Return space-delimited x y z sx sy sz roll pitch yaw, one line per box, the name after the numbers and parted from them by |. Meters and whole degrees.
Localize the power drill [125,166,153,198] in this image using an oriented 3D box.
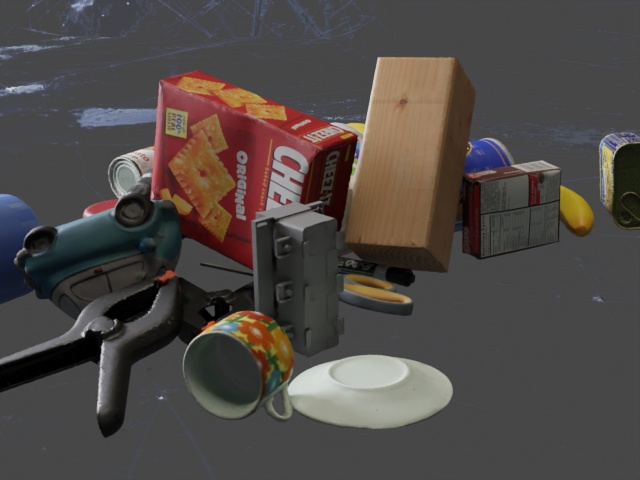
-0.147 -0.091 1.376 0.188 0.057 0.184 -6 29 39 | power drill

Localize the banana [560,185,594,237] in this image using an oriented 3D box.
0.273 -0.040 1.276 0.069 0.037 0.198 -31 25 -18 | banana

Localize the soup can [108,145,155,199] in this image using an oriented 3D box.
-0.233 -0.094 1.476 0.069 0.068 0.102 9 22 35 | soup can

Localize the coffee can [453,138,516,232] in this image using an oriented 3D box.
0.144 -0.058 1.234 0.140 0.103 0.103 -11 19 -24 | coffee can

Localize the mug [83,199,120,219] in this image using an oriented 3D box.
-0.198 0.005 1.126 0.117 0.081 0.093 12 22 40 | mug

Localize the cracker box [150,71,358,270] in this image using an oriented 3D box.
-0.077 -0.063 1.107 0.214 0.164 0.071 26 31 29 | cracker box

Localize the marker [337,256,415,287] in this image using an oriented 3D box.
0.045 0.031 1.107 0.121 0.020 0.020 9 21 35 | marker

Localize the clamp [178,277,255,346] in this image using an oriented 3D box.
-0.082 0.063 0.994 0.120 0.039 0.171 -13 19 -3 | clamp

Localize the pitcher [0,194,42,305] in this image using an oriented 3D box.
-0.393 0.032 1.025 0.149 0.145 0.242 24 25 31 | pitcher

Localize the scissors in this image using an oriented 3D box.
-0.008 0.038 1.026 0.202 0.016 0.096 14 11 6 | scissors

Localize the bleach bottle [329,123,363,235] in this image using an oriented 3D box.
0.008 -0.085 1.254 0.102 0.068 0.250 5 25 1 | bleach bottle

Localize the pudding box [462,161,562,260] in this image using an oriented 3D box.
0.209 -0.033 1.167 0.113 0.090 0.039 -10 20 -23 | pudding box

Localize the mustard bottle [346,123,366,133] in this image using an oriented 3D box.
0.108 -0.095 1.372 0.192 0.096 0.058 9 20 34 | mustard bottle

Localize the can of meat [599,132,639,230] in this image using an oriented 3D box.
0.361 -0.071 1.245 0.057 0.102 0.084 -4 15 3 | can of meat

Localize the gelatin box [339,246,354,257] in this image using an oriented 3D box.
-0.008 0.001 1.193 0.073 0.030 0.089 14 24 41 | gelatin box

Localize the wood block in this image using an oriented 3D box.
0.096 -0.078 1.115 0.091 0.206 0.090 5 -16 23 | wood block

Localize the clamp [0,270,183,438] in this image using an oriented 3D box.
-0.174 0.090 0.890 0.165 0.036 0.209 12 34 34 | clamp
